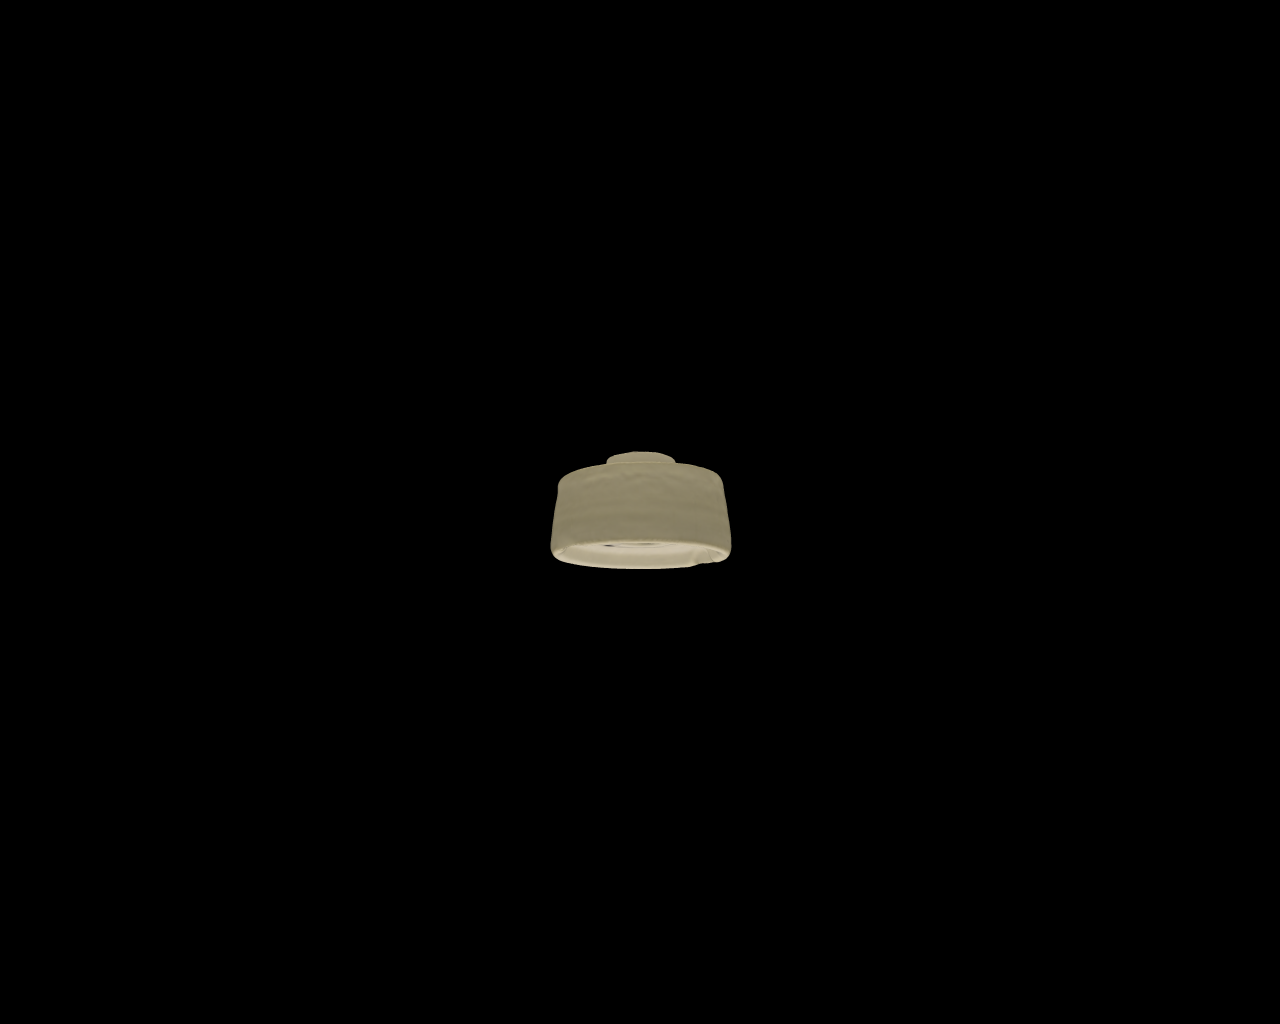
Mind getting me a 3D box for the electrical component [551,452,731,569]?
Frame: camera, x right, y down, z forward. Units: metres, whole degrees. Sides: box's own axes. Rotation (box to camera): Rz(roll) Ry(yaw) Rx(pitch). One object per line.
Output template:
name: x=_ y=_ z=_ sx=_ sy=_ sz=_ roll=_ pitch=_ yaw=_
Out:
electrical component: x=0.001 y=-0.003 z=0.650 sx=0.108 sy=0.060 sz=0.108 roll=0 pitch=-11 yaw=0
